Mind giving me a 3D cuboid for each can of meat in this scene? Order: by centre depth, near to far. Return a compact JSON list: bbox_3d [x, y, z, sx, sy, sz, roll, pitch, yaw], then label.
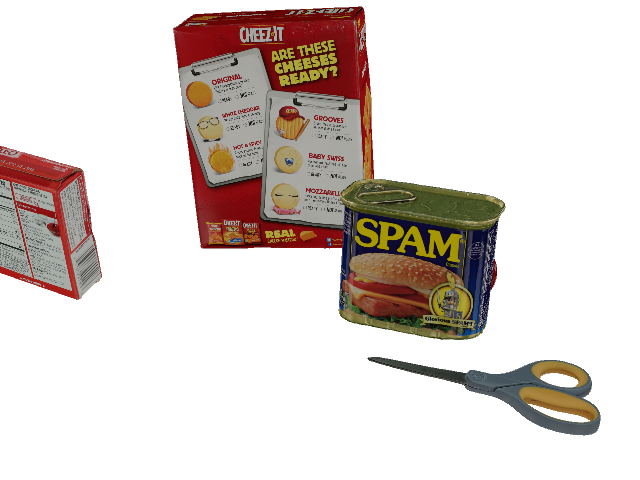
[{"bbox_3d":[0.062,0.012,0.687,0.102,0.084,0.057,10,22,18],"label":"can of meat"}]

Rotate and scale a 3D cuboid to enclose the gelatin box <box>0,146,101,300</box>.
[{"bbox_3d":[-0.181,-0.013,0.678,0.073,0.089,0.030,16,40,22],"label":"gelatin box"}]

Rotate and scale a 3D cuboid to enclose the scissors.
[{"bbox_3d":[0.151,0.116,0.938,0.202,0.016,0.096,20,33,21],"label":"scissors"}]

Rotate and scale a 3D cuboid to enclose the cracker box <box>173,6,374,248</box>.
[{"bbox_3d":[-0.036,-0.101,0.980,0.164,0.214,0.072,0,23,10],"label":"cracker box"}]

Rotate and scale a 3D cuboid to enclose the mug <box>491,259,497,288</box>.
[{"bbox_3d":[0.133,0.032,1.160,0.117,0.081,0.093,7,26,9],"label":"mug"}]
